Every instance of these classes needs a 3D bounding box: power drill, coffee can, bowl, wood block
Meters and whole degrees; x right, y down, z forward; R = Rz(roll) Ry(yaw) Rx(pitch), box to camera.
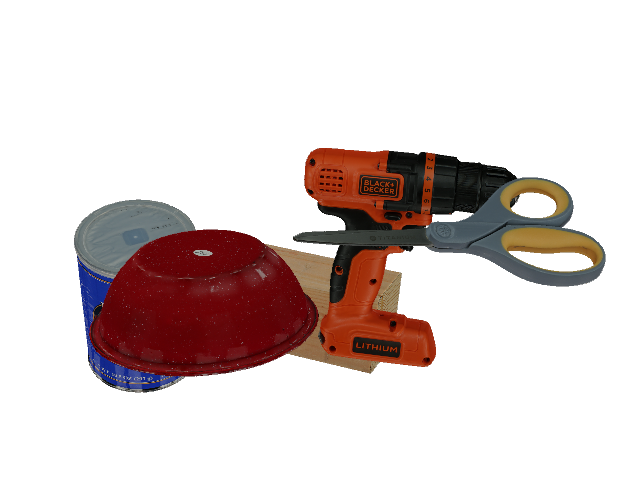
[{"bbox_3d":[0.073,0.013,0.933,0.184,0.188,0.057,7,17,7],"label":"power drill"},{"bbox_3d":[-0.160,0.050,0.946,0.103,0.140,0.103,2,39,-2],"label":"coffee can"},{"bbox_3d":[-0.082,0.033,0.745,0.162,0.055,0.162,-2,21,0],"label":"bowl"},{"bbox_3d":[-0.025,0.069,1.182,0.206,0.091,0.090,12,22,17],"label":"wood block"}]

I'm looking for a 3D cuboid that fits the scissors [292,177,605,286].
[{"bbox_3d":[0.088,-0.015,0.701,0.201,0.096,0.016,11,-42,-1],"label":"scissors"}]
